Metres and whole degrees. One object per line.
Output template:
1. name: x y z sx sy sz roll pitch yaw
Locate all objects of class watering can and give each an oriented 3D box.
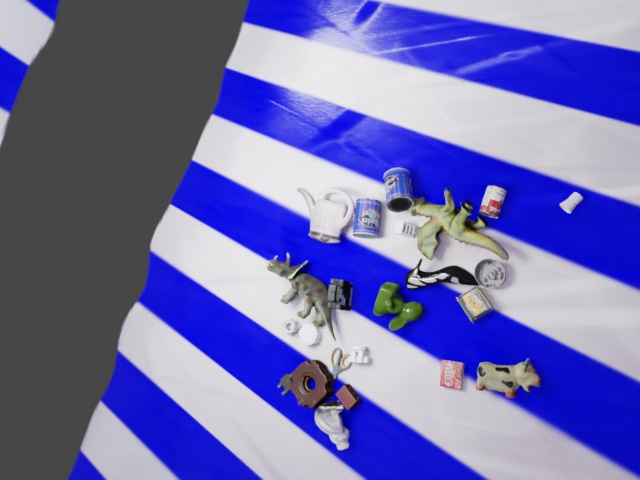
1. watering can: 0.006 -0.106 2.102 0.349 0.103 0.224 13 89 47

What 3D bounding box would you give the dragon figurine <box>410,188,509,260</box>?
1. dragon figurine: 0.459 -0.024 1.837 0.240 0.121 0.418 -44 53 22

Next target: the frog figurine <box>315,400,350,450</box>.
1. frog figurine: 0.044 0.678 1.867 0.136 0.123 0.160 -15 78 59
